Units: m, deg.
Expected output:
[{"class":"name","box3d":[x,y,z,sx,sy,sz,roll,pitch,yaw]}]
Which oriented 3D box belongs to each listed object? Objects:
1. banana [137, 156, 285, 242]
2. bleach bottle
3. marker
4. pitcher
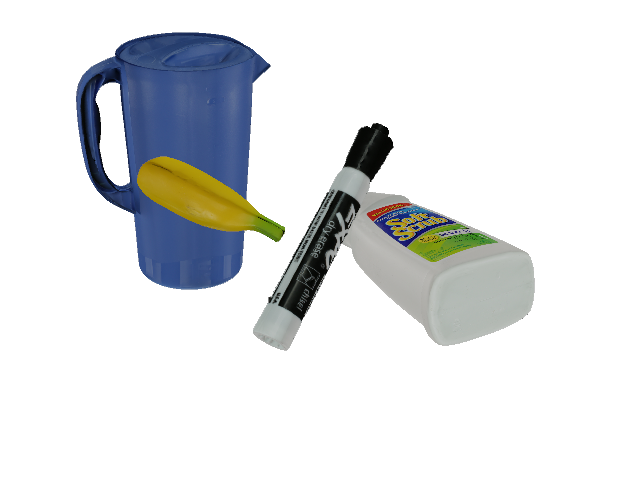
[{"class":"banana","box3d":[-0.105,-0.035,0.825,0.069,0.037,0.198,42,-9,-35]},{"class":"bleach bottle","box3d":[0.072,0.008,0.920,0.102,0.068,0.251,-15,23,-23]},{"class":"marker","box3d":[0.003,-0.004,0.511,0.020,0.121,0.020,25,-17,8]},{"class":"pitcher","box3d":[-0.142,-0.077,1.060,0.149,0.243,0.144,12,27,20]}]
